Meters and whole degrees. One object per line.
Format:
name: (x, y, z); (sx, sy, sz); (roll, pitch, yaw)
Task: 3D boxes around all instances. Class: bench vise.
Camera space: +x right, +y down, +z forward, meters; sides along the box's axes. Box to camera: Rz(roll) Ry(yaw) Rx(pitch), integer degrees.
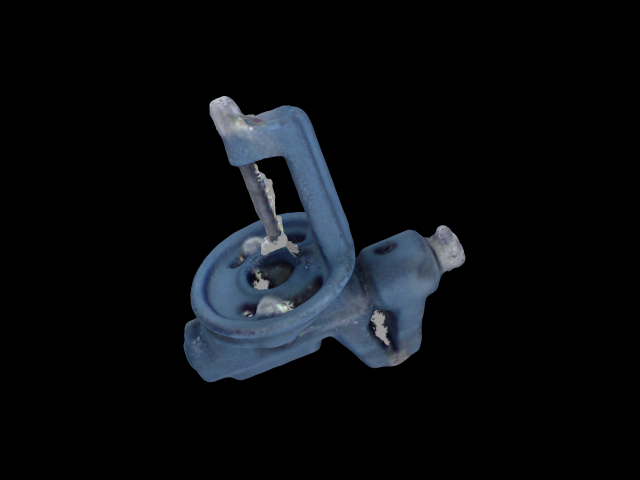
bench vise: (-0.002, -0.004, 0.408); (0.208, 0.220, 0.121); (-19, 39, -25)
